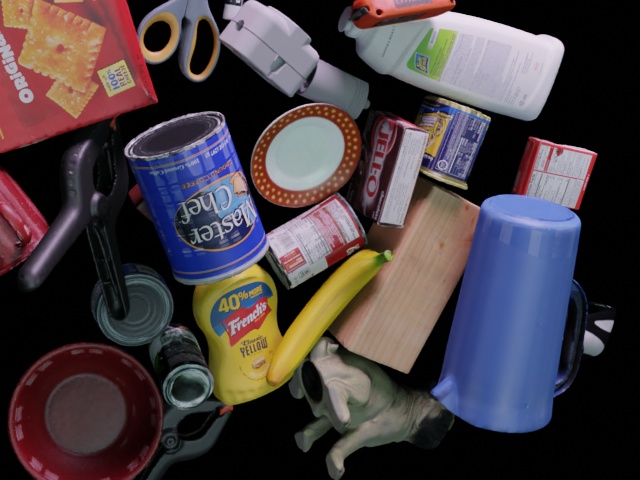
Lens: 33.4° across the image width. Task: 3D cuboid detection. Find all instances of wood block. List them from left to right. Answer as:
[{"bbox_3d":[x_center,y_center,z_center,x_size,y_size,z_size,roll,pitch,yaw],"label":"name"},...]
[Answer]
[{"bbox_3d":[0.097,0.035,1.222,0.090,0.091,0.206,24,98,-26],"label":"wood block"}]

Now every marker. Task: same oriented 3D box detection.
[{"bbox_3d":[-0.082,-0.285,1.085,0.020,0.020,0.121,3,106,-22],"label":"marker"}]

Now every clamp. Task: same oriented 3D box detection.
[{"bbox_3d":[-0.225,-0.025,1.068,0.164,0.036,0.210,44,52,-60],"label":"clamp"},{"bbox_3d":[-0.174,0.235,1.213,0.171,0.039,0.120,-19,113,-11],"label":"clamp"}]

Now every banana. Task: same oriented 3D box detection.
[{"bbox_3d":[0.004,0.077,1.179,0.037,0.069,0.198,40,96,-3],"label":"banana"}]

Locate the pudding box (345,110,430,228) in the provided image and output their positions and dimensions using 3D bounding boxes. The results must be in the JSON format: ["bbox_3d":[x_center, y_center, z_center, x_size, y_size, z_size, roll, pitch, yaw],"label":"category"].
[{"bbox_3d":[0.073,-0.079,1.175,0.039,0.090,0.113,7,105,-24],"label":"pudding box"}]

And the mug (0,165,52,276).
[{"bbox_3d":[-0.314,-0.018,1.034,0.093,0.117,0.081,-43,113,-22],"label":"mug"}]

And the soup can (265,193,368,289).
[{"bbox_3d":[-0.008,0.001,1.183,0.102,0.069,0.068,-31,116,-9],"label":"soup can"}]

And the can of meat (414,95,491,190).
[{"bbox_3d":[0.138,-0.111,1.184,0.057,0.102,0.084,17,98,-24],"label":"can of meat"}]

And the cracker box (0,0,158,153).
[{"bbox_3d":[-0.281,-0.179,1.014,0.213,0.072,0.164,-20,113,-13],"label":"cracker box"}]

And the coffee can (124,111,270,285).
[{"bbox_3d":[-0.119,-0.041,1.047,0.102,0.103,0.140,-24,115,-12],"label":"coffee can"}]

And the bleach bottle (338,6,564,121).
[{"bbox_3d":[0.140,-0.211,1.173,0.250,0.068,0.102,15,101,-22],"label":"bleach bottle"}]

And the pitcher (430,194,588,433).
[{"bbox_3d":[0.220,0.078,1.178,0.145,0.149,0.243,14,109,18],"label":"pitcher"}]

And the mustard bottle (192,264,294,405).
[{"bbox_3d":[-0.091,0.081,1.183,0.096,0.058,0.191,-21,114,-24],"label":"mustard bottle"}]

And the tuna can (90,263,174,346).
[{"bbox_3d":[-0.202,0.070,1.150,0.086,0.034,0.086,-7,110,-19],"label":"tuna can"}]

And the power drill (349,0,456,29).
[{"bbox_3d":[0.081,-0.319,1.092,0.184,0.057,0.187,-14,92,-16],"label":"power drill"}]

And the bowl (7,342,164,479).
[{"bbox_3d":[-0.250,0.189,1.143,0.162,0.055,0.162,1,86,-12],"label":"bowl"}]

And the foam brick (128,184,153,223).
[{"bbox_3d":[-0.153,-0.052,1.118,0.078,0.051,0.053,-45,118,-2],"label":"foam brick"}]

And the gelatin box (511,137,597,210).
[{"bbox_3d":[0.282,-0.080,1.290,0.089,0.030,0.073,9,105,-24],"label":"gelatin box"}]

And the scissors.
[{"bbox_3d":[-0.139,-0.259,1.074,0.096,0.016,0.202,-5,109,-20],"label":"scissors"}]
